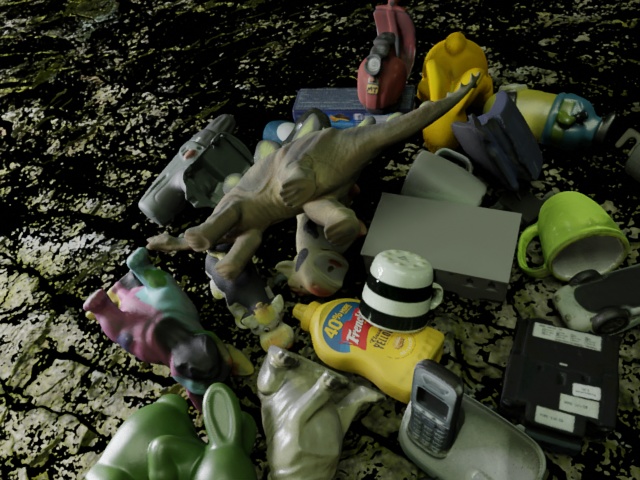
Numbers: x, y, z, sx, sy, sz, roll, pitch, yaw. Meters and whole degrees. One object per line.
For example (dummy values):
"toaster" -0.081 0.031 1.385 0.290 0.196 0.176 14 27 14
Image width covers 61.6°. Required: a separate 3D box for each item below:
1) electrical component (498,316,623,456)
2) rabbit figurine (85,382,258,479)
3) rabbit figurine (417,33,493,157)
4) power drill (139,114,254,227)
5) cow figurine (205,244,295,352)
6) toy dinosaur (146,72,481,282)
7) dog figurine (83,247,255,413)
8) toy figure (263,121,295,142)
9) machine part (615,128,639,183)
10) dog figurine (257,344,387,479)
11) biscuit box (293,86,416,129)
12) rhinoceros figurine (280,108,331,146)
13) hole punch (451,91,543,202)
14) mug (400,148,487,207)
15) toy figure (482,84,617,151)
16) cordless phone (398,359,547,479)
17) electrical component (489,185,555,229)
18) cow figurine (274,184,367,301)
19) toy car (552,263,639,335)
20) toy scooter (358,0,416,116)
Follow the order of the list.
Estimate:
"electrical component" 0.262 0.161 0.593 0.115 0.058 0.134 12 60 23
"rabbit figurine" -0.130 0.246 0.585 0.170 0.121 0.159 11 51 30
"rabbit figurine" 0.207 -0.217 0.830 0.122 0.162 0.173 14 77 8
"power drill" -0.181 -0.121 0.838 0.232 0.086 0.207 -52 32 -14
"cow figurine" -0.093 0.072 0.716 0.068 0.098 0.168 -34 55 -19
"toy dinosaur" -0.014 -0.082 0.671 0.472 0.104 0.199 -20 36 14
"dog figurine" -0.193 0.128 0.704 0.219 0.191 0.108 45 68 -2
"toy figure" -0.021 -0.155 0.884 0.155 0.058 0.064 21 101 24
"machine part" 0.486 -0.068 0.687 0.079 0.079 0.243 -28 54 -7
"dog figurine" -0.037 0.229 0.603 0.172 0.121 0.190 10 72 58
"biscuit box" 0.057 -0.216 0.904 0.203 0.059 0.063 4 58 15
"rhinoceros figurine" -0.051 -0.118 0.825 0.190 0.073 0.112 -45 78 12
"hole punch" 0.256 -0.136 0.738 0.092 0.142 0.116 -32 18 7
"mug" 0.185 -0.078 0.771 0.107 0.080 0.109 29 60 16
"toy figure" 0.334 -0.179 0.800 0.180 0.082 0.089 25 62 24
"cordless phone" 0.151 0.185 0.524 0.147 0.184 0.089 31 63 30
"electrical component" 0.283 -0.048 0.755 0.094 0.021 0.063 -34 55 -10
"cow figurine" -0.002 -0.002 0.743 0.127 0.085 0.195 -42 32 30
"toy car" 0.382 0.061 0.636 0.202 0.056 0.074 -15 47 1
"toy scooter" 0.106 -0.291 0.824 0.075 0.135 0.184 15 62 19
